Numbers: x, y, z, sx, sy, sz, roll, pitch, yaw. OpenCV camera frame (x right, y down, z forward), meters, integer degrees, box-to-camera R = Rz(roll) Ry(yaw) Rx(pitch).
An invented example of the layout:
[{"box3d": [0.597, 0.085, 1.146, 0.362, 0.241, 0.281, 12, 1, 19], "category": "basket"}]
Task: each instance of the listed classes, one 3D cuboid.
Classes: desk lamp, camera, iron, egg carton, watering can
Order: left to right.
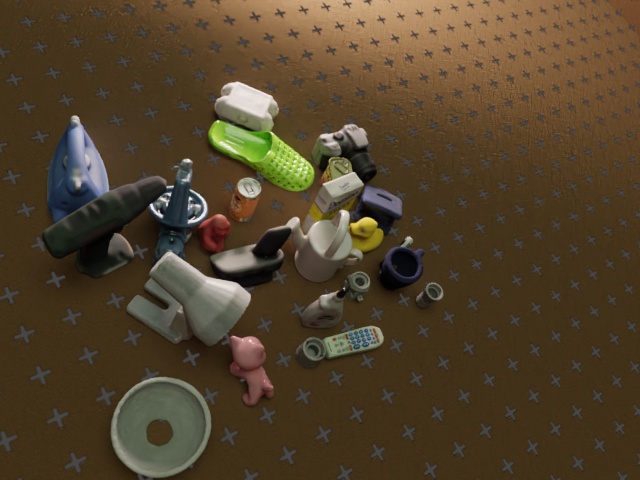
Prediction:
[{"box3d": [-0.494, -0.163, 1.161, 0.119, 0.141, 0.258, -4, 63, -23], "category": "iron"}, {"box3d": [-0.244, 0.115, 1.054, 0.203, 0.213, 0.118, 32, 55, -1], "category": "desk lamp"}, {"box3d": [-0.181, -0.324, 1.418, 0.150, 0.069, 0.107, 20, 56, -9], "category": "egg carton"}, {"box3d": [0.011, 0.006, 1.227, 0.173, 0.194, 0.101, 2, 61, -20], "category": "watering can"}, {"box3d": [0.076, -0.211, 1.433, 0.143, 0.100, 0.136, -20, 70, -29], "category": "camera"}]

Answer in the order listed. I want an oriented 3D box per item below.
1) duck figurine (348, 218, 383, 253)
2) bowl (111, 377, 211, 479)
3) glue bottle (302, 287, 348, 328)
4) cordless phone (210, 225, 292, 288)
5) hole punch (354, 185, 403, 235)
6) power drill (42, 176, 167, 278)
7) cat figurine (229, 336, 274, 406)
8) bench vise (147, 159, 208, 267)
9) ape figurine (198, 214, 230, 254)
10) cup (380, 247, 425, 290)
[{"box3d": [0.107, -0.020, 1.345, 0.105, 0.086, 0.077, 0, 62, -21], "category": "duck figurine"}, {"box3d": [-0.278, 0.332, 1.002, 0.168, 0.074, 0.167, 10, 59, -16], "category": "bowl"}, {"box3d": [0.021, 0.135, 1.170, 0.078, 0.173, 0.037, 2, 61, -20], "category": "glue bottle"}, {"box3d": [-0.138, 0.021, 1.167, 0.148, 0.185, 0.094, -17, 69, -28], "category": "cordless phone"}, {"box3d": [0.146, -0.086, 1.395, 0.109, 0.091, 0.101, 24, 56, -7], "category": "hole punch"}, {"box3d": [-0.398, -0.019, 1.075, 0.230, 0.208, 0.075, -32, 76, -32], "category": "power drill"}, {"box3d": [-0.126, 0.239, 1.087, 0.067, 0.117, 0.127, -22, 71, -30], "category": "cat figurine"}, {"box3d": [-0.272, -0.044, 1.131, 0.122, 0.219, 0.207, -6, 64, -23], "category": "bench vise"}, {"box3d": [-0.219, -0.020, 1.215, 0.078, 0.092, 0.076, -36, 79, -33], "category": "ape figurine"}, {"box3d": [0.186, 0.068, 1.320, 0.118, 0.095, 0.091, -34, 78, -33], "category": "cup"}]
